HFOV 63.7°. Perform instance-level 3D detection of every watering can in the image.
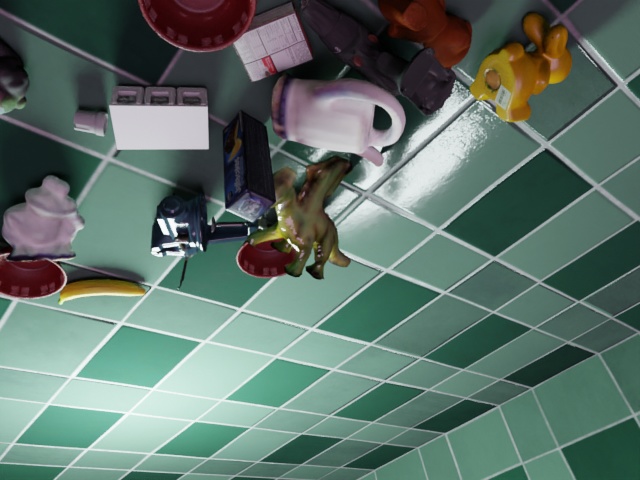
[{"bbox_3d":[0.030,-0.197,0.900,0.224,0.105,0.344,11,172,5],"label":"watering can"}]

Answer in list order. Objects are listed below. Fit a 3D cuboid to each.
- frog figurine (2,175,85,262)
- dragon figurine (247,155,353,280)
[{"bbox_3d":[-0.520,-0.046,0.971,0.137,0.124,0.158,6,100,-9],"label":"frog figurine"},{"bbox_3d":[0.003,-0.053,1.048,0.409,0.123,0.240,8,115,-58],"label":"dragon figurine"}]
